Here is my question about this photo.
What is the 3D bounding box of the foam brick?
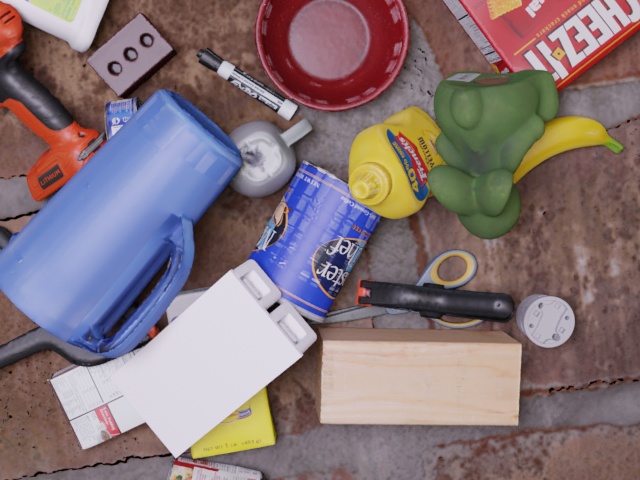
[{"bbox_3d":[-0.195,-0.192,1.115,0.078,0.051,0.053,-42,95,0],"label":"foam brick"}]

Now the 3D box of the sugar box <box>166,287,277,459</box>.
[{"bbox_3d":[-0.107,0.138,1.146,0.093,0.048,0.176,-10,96,-2],"label":"sugar box"}]

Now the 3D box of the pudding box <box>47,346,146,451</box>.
[{"bbox_3d":[-0.222,0.163,1.145,0.113,0.039,0.090,-25,92,-4],"label":"pudding box"}]

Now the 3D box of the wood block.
[{"bbox_3d":[0.101,0.145,1.137,0.206,0.091,0.090,1,94,-4],"label":"wood block"}]

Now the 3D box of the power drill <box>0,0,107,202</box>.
[{"bbox_3d":[-0.319,-0.131,1.082,0.185,0.057,0.187,-24,113,41],"label":"power drill"}]

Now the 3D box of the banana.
[{"bbox_3d":[0.232,-0.084,1.156,0.198,0.037,0.069,-27,92,-1],"label":"banana"}]

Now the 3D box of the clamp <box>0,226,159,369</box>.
[{"bbox_3d":[-0.275,0.089,1.117,0.210,0.036,0.164,16,85,4],"label":"clamp"}]

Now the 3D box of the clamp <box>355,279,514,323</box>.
[{"bbox_3d":[0.123,0.063,1.105,0.171,0.120,0.039,5,78,2],"label":"clamp"}]

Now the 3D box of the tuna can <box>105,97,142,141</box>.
[{"bbox_3d":[-0.197,-0.103,1.104,0.033,0.086,0.086,-9,94,-2],"label":"tuna can"}]

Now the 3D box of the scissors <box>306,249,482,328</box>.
[{"bbox_3d":[0.089,0.053,1.168,0.201,0.016,0.096,5,92,-4],"label":"scissors"}]

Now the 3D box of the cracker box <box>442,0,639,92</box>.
[{"bbox_3d":[0.224,-0.271,1.126,0.164,0.072,0.213,-38,96,0],"label":"cracker box"}]

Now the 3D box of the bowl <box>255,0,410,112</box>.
[{"bbox_3d":[0.011,-0.215,1.125,0.162,0.055,0.162,0,94,-4],"label":"bowl"}]

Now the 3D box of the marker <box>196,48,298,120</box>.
[{"bbox_3d":[-0.079,-0.168,1.141,0.121,0.020,0.020,32,91,-5],"label":"marker"}]

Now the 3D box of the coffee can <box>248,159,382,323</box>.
[{"bbox_3d":[-0.007,0.001,1.114,0.103,0.103,0.140,30,92,-5],"label":"coffee can"}]

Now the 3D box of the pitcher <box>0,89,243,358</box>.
[{"bbox_3d":[-0.182,-0.016,1.018,0.149,0.145,0.243,41,97,-14],"label":"pitcher"}]

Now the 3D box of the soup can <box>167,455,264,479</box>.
[{"bbox_3d":[-0.116,0.273,1.144,0.102,0.068,0.068,11,93,-5],"label":"soup can"}]

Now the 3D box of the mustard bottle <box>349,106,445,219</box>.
[{"bbox_3d":[0.075,-0.073,1.071,0.058,0.191,0.096,-21,96,29],"label":"mustard bottle"}]

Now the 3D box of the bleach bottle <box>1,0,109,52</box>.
[{"bbox_3d":[-0.329,-0.279,1.040,0.250,0.068,0.102,21,89,-20],"label":"bleach bottle"}]
